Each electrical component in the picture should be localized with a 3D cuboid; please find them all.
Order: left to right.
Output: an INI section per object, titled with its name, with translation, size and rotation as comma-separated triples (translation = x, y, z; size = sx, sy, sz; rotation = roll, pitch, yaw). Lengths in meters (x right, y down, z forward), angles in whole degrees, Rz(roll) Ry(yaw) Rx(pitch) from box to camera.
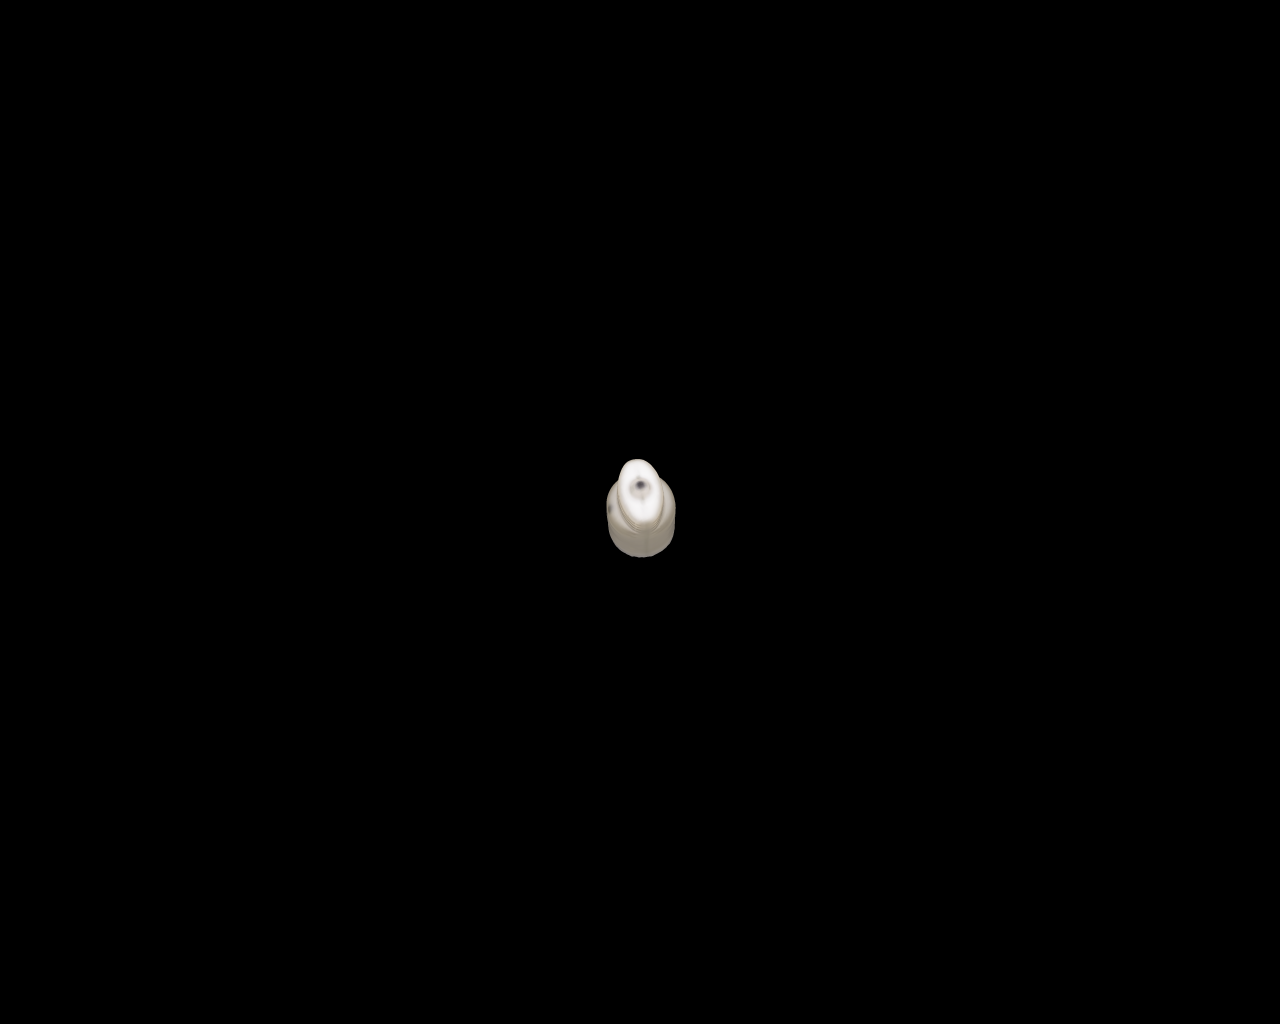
[electrical component]
translation = 0.001, -0.003, 0.650
size = 0.043, 0.043, 0.080
rotation = 0, -20, 0
